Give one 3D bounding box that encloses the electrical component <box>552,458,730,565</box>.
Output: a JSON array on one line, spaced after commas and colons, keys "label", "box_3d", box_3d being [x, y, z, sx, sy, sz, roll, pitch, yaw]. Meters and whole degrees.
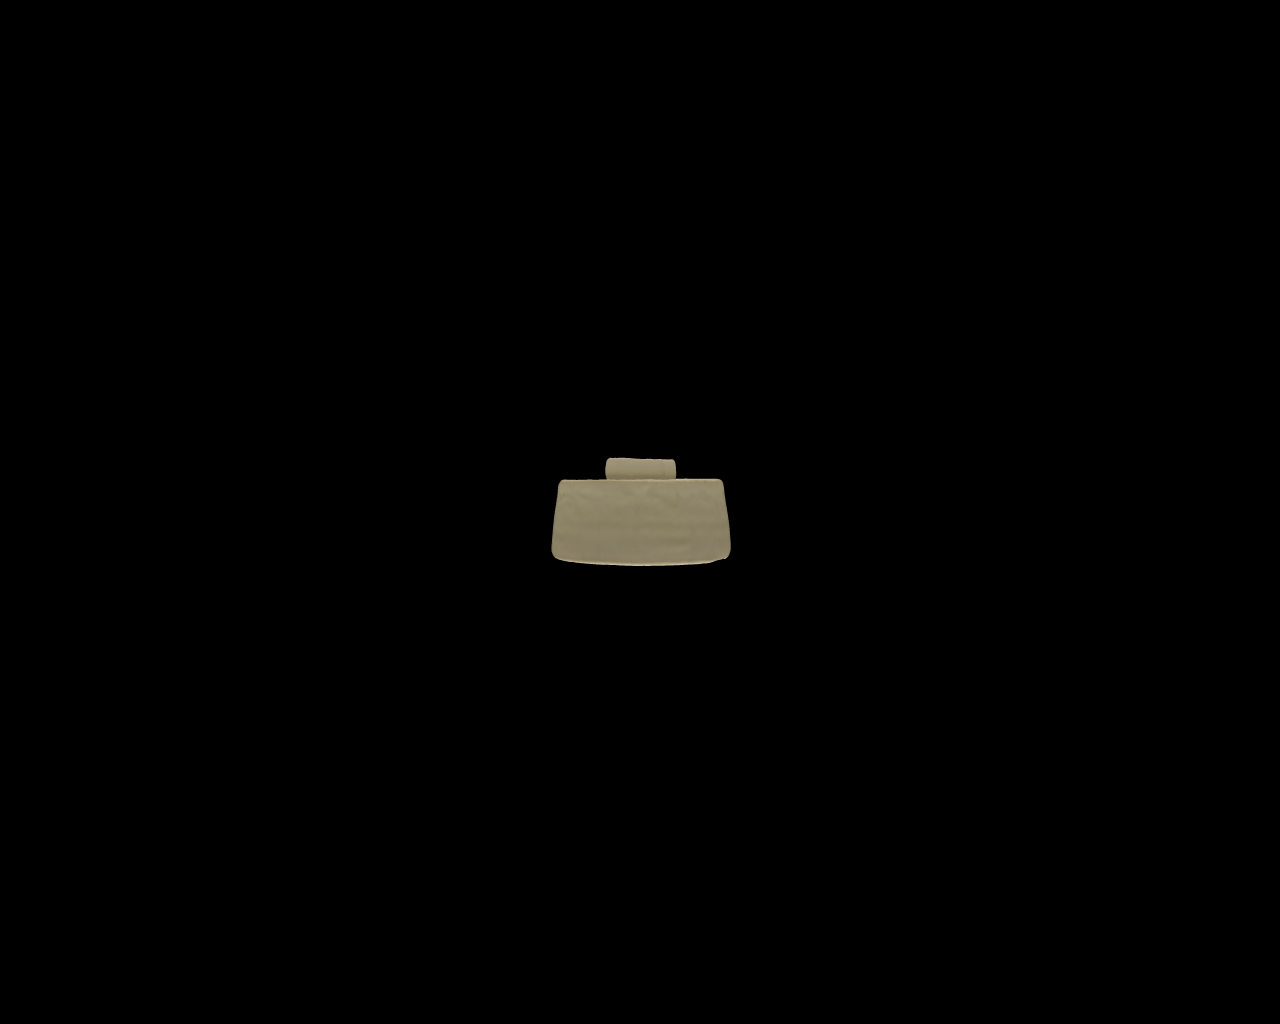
[{"label": "electrical component", "box_3d": [0.001, -0.003, 0.650, 0.108, 0.060, 0.108, 0, 2, 0]}]
